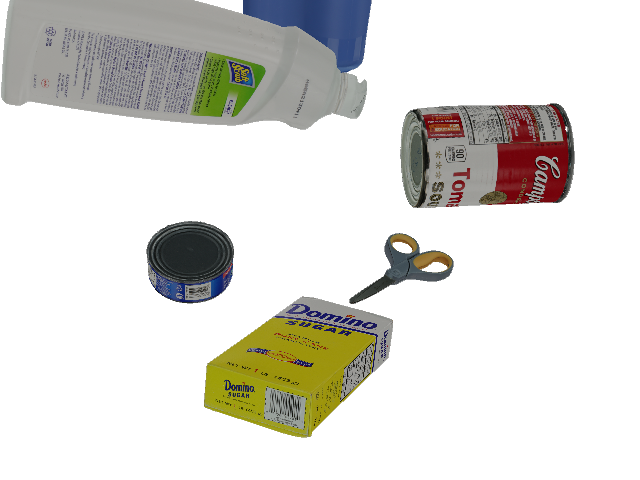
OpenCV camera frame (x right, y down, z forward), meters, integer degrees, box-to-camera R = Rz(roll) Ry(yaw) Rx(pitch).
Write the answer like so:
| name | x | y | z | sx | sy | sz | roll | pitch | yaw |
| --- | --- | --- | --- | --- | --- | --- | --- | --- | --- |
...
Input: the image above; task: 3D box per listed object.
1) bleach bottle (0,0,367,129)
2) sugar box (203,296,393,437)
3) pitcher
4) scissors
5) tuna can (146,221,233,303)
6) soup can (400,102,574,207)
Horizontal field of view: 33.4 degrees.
| name | x | y | z | sx | sy | sz | roll | pitch | yaw |
| --- | --- | --- | --- | --- | --- | --- | --- | --- | --- |
| bleach bottle | -0.093 | -0.122 | 0.760 | 0.250 | 0.068 | 0.103 | 11 | -42 | -11 |
| sugar box | -0.013 | 0.099 | 0.887 | 0.093 | 0.048 | 0.176 | 14 | 23 | 20 |
| pitcher | -0.001 | -0.268 | 0.907 | 0.145 | 0.243 | 0.149 | 6 | 18 | 7 |
| scissors | 0.078 | 0.030 | 1.270 | 0.201 | 0.016 | 0.096 | -10 | 41 | -42 |
| tuna can | -0.129 | 0.022 | 1.061 | 0.086 | 0.034 | 0.086 | 3 | 44 | -3 |
| soup can | 0.111 | -0.057 | 0.720 | 0.102 | 0.068 | 0.068 | -3 | 0 | -8 |
